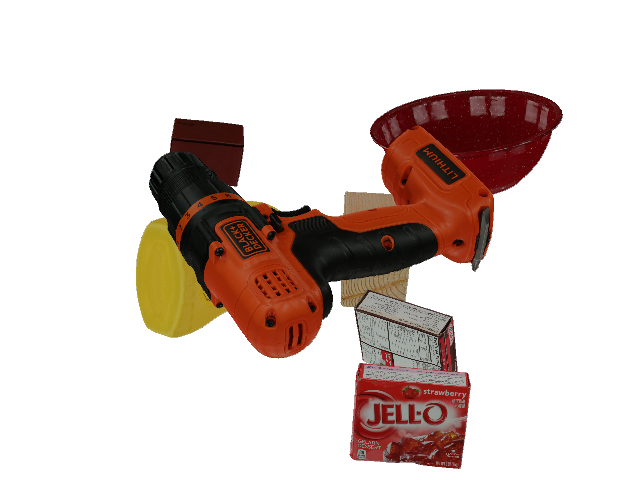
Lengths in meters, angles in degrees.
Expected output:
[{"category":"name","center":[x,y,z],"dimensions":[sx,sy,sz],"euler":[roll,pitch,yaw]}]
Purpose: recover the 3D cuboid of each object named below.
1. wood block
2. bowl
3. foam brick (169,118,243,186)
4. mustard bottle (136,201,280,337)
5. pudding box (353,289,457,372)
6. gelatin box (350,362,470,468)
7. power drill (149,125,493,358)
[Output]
[{"category":"wood block","center":[0.077,0.011,1.547],"dimensions":[0.091,0.090,0.206],"euler":[4,26,-1]},{"category":"bowl","center":[0.126,-0.078,0.911],"dimensions":[0.162,0.055,0.162],"euler":[-8,24,3]},{"category":"foam brick","center":[-0.123,-0.096,1.155],"dimensions":[0.078,0.051,0.053],"euler":[5,30,-6]},{"category":"mustard bottle","center":[-0.071,0.016,0.923],"dimensions":[0.058,0.096,0.191],"euler":[12,18,37]},{"category":"pudding box","center":[0.097,0.112,1.208],"dimensions":[0.114,0.090,0.039],"euler":[16,45,28]},{"category":"gelatin box","center":[0.070,0.138,0.839],"dimensions":[0.089,0.073,0.030],"euler":[5,20,3]},{"category":"power drill","center":[0.000,-0.016,0.683],"dimensions":[0.187,0.057,0.185],"euler":[-19,46,-22]}]
